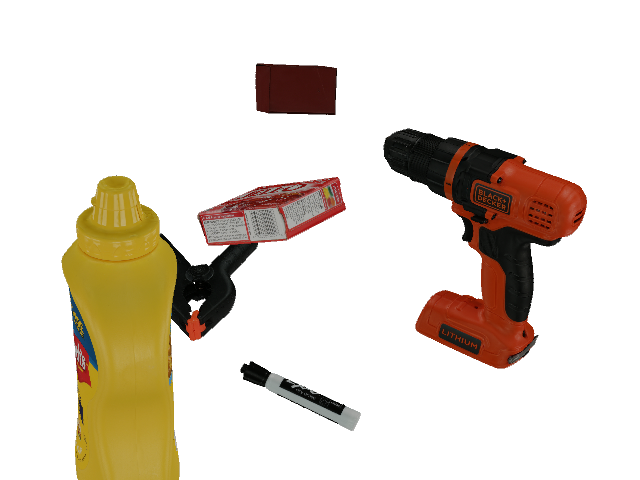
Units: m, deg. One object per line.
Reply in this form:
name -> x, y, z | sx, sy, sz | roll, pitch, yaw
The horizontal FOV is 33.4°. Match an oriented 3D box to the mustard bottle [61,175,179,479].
mustard bottle -> -0.105, 0.054, 0.569 | 0.058, 0.192, 0.096 | -4, 32, -15

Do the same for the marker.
marker -> -0.020, 0.145, 1.003 | 0.121, 0.020, 0.020 | 24, 5, 12

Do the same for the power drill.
power drill -> 0.128, 0.006, 0.921 | 0.185, 0.188, 0.057 | 25, 39, 31

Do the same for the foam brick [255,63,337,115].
foam brick -> -0.027, -0.163, 1.152 | 0.078, 0.051, 0.053 | -1, 12, -19

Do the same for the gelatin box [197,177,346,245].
gelatin box -> -0.038, -0.023, 0.817 | 0.089, 0.030, 0.073 | -4, 16, 42

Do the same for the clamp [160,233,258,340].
clamp -> -0.122, 0.041, 1.174 | 0.120, 0.039, 0.171 | -13, 40, -2
